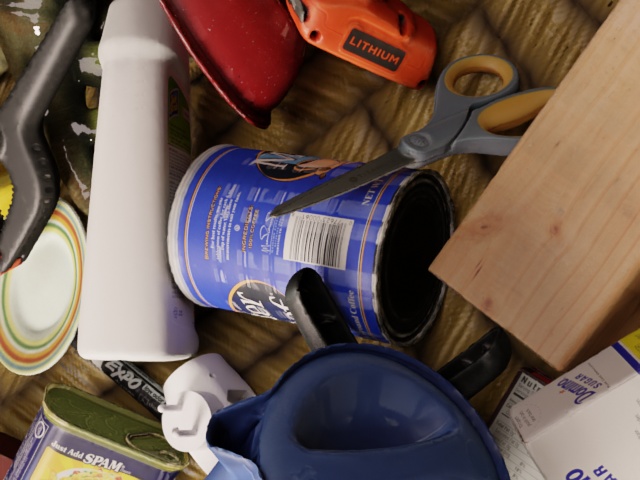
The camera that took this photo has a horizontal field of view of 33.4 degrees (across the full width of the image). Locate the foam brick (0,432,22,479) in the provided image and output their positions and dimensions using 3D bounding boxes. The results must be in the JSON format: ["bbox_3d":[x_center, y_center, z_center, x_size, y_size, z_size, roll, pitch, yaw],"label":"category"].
[{"bbox_3d":[-0.223,0.171,0.753,0.078,0.051,0.053,16,88,30],"label":"foam brick"}]

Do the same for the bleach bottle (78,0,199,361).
[{"bbox_3d":[-0.111,-0.050,0.683,0.068,0.102,0.251,1,86,4],"label":"bleach bottle"}]

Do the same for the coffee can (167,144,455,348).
[{"bbox_3d":[-0.004,0.001,0.634,0.140,0.102,0.103,9,86,29],"label":"coffee can"}]

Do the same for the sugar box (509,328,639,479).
[{"bbox_3d":[0.187,0.076,0.504,0.176,0.048,0.093,-31,104,7],"label":"sugar box"}]

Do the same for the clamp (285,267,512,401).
[{"bbox_3d":[0.044,0.095,0.577,0.120,0.039,0.171,14,130,28],"label":"clamp"}]

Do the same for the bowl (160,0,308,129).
[{"bbox_3d":[-0.053,-0.151,0.660,0.055,0.162,0.162,-29,68,11],"label":"bowl"}]

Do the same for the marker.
[{"bbox_3d":[-0.132,0.094,0.735,0.121,0.020,0.020,33,97,29],"label":"marker"}]

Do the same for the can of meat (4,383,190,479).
[{"bbox_3d":[-0.148,0.153,0.691,0.084,0.102,0.057,-62,16,9],"label":"can of meat"}]

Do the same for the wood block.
[{"bbox_3d":[0.163,-0.037,0.556,0.090,0.090,0.206,39,100,28],"label":"wood block"}]

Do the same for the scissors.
[{"bbox_3d":[0.053,-0.063,0.597,0.201,0.016,0.096,-13,45,-16],"label":"scissors"}]

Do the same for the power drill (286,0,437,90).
[{"bbox_3d":[0.082,-0.175,0.604,0.188,0.184,0.057,-50,37,31],"label":"power drill"}]

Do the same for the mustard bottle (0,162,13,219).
[{"bbox_3d":[-0.303,-0.084,0.837,0.096,0.058,0.192,-38,63,-2],"label":"mustard bottle"}]

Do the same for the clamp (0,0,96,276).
[{"bbox_3d":[-0.230,-0.080,0.730,0.165,0.036,0.210,16,114,19],"label":"clamp"}]

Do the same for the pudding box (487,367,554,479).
[{"bbox_3d":[0.123,0.138,0.577,0.090,0.039,0.113,33,96,29],"label":"pudding box"}]

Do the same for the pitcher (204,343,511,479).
[{"bbox_3d":[-0.009,0.172,0.557,0.149,0.144,0.243,54,136,16],"label":"pitcher"}]
